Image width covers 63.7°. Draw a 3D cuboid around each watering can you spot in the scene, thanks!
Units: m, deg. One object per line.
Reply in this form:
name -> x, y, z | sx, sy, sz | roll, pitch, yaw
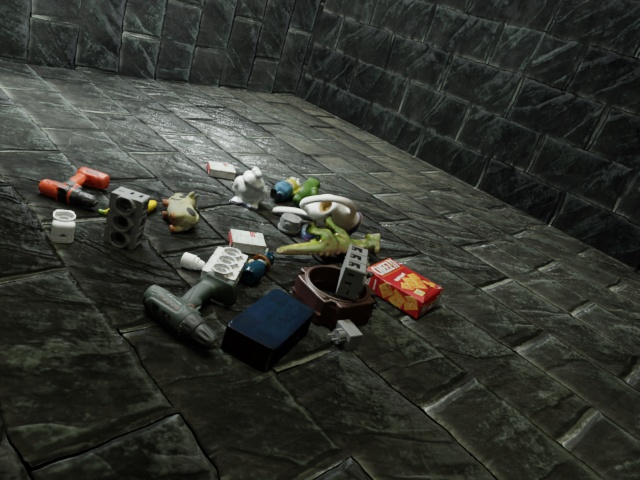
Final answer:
watering can -> 0.006, -0.095, 1.880 | 0.346, 0.106, 0.221 | -7, -30, 43

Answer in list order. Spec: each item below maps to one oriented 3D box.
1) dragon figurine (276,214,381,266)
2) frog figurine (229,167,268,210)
dragon figurine -> 0.064, 0.043, 1.695 | 0.245, 0.119, 0.415 | 37, 38, 22
frog figurine -> -0.256, -0.204, 1.914 | 0.138, 0.157, 0.124 | 28, 23, 22
